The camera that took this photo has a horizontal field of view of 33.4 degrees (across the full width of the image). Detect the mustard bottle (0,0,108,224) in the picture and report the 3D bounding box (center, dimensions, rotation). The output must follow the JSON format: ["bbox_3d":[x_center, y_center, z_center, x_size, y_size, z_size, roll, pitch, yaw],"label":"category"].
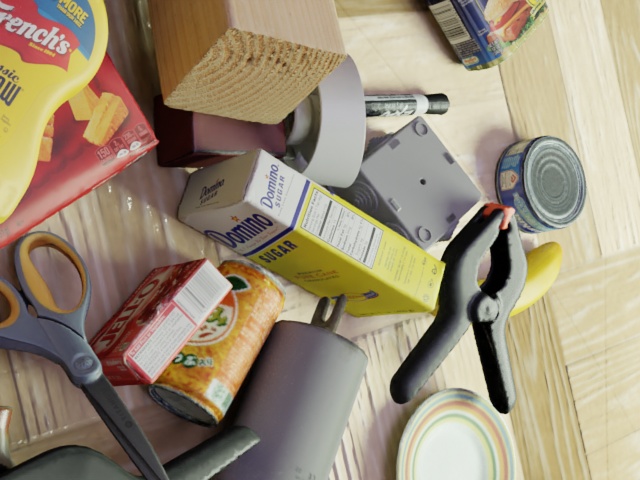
[{"bbox_3d":[-0.170,-0.107,0.583,0.096,0.058,0.191,35,63,-22],"label":"mustard bottle"}]

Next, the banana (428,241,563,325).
[{"bbox_3d":[0.141,0.036,0.896,0.197,0.037,0.069,0,84,-37],"label":"banana"}]

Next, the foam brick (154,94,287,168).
[{"bbox_3d":[-0.070,-0.080,0.747,0.078,0.053,0.051,-2,84,-38],"label":"foam brick"}]

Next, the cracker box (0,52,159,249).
[{"bbox_3d":[-0.218,-0.104,0.629,0.164,0.072,0.213,-38,105,-35],"label":"cracker box"}]

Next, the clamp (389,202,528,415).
[{"bbox_3d":[0.112,0.056,0.828,0.120,0.039,0.171,0,97,-37],"label":"clamp"}]

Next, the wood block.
[{"bbox_3d":[-0.061,-0.192,0.710,0.090,0.090,0.206,5,62,-36],"label":"wood block"}]

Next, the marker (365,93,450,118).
[{"bbox_3d":[0.060,-0.110,0.869,0.120,0.020,0.020,-7,88,-37],"label":"marker"}]

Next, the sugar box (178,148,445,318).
[{"bbox_3d":[-0.005,0.001,0.758,0.176,0.094,0.048,27,68,-30],"label":"sugar box"}]

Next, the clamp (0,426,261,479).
[{"bbox_3d":[-0.107,0.177,0.593,0.209,0.036,0.164,16,56,-43],"label":"clamp"}]

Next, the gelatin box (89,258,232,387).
[{"bbox_3d":[-0.108,0.053,0.686,0.030,0.073,0.089,50,59,-19],"label":"gelatin box"}]

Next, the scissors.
[{"bbox_3d":[-0.157,0.074,0.616,0.096,0.016,0.202,-11,51,-20],"label":"scissors"}]

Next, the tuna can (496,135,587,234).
[{"bbox_3d":[0.199,-0.050,0.953,0.085,0.034,0.086,6,79,-35],"label":"tuna can"}]

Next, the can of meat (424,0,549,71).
[{"bbox_3d":[0.144,-0.206,0.922,0.102,0.058,0.084,-47,113,-31],"label":"can of meat"}]
